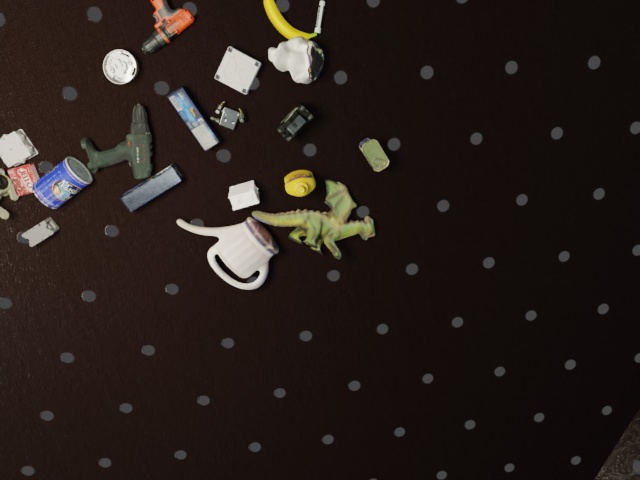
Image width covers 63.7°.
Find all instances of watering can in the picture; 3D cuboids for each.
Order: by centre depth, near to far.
[{"bbox_3d":[-0.284,0.009,1.692,0.224,0.105,0.344,-39,106,5],"label":"watering can"}]

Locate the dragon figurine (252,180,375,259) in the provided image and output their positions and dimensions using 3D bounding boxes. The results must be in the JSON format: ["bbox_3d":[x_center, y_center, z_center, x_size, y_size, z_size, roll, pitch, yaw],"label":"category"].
[{"bbox_3d":[0.005,-0.086,1.714,0.408,0.122,0.244,28,84,-14],"label":"dragon figurine"}]

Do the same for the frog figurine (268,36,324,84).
[{"bbox_3d":[-0.074,-0.549,1.577,0.160,0.125,0.134,11,131,31],"label":"frog figurine"}]
